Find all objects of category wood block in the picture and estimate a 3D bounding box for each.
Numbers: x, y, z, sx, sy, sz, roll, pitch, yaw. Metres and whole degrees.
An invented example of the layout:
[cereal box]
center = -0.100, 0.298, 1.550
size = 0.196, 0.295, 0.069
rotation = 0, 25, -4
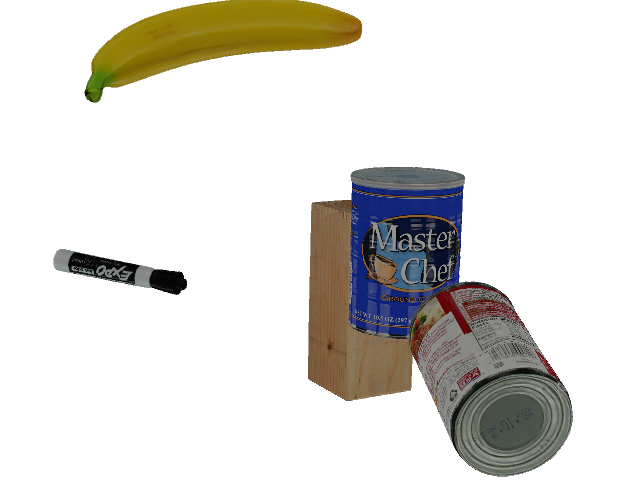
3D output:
[wood block]
center = 0.046, 0.062, 1.193
size = 0.090, 0.206, 0.091
rotation = -5, 13, -31

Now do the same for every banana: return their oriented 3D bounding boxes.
[banana]
center = -0.071, -0.132, 0.718
size = 0.197, 0.070, 0.037
rotation = -19, -36, -19

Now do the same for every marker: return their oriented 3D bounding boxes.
[marker]
center = -0.164, 0.026, 0.877
size = 0.121, 0.020, 0.020
rotation = 10, 4, 21

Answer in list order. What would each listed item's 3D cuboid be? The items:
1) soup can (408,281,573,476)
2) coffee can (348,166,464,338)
[soup can]
center = 0.094, 0.075, 0.602
size = 0.068, 0.068, 0.102
rotation = 0, 25, -9
[coffee can]
center = 0.077, 0.009, 0.973
size = 0.103, 0.140, 0.103
rotation = 1, 11, 0
